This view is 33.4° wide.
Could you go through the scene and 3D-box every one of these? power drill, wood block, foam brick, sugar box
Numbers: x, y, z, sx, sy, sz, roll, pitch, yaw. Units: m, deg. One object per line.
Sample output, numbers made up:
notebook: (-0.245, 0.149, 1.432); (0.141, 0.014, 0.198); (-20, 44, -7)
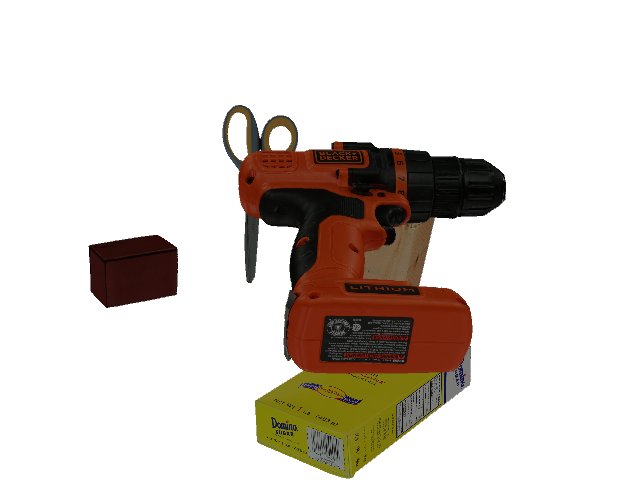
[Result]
power drill: (0.042, 0.003, 0.674); (0.184, 0.057, 0.187); (-1, 35, -5)
wood block: (0.060, 0.053, 1.211); (0.090, 0.206, 0.090); (18, 24, 16)
foam brick: (-0.189, 0.030, 1.080); (0.078, 0.051, 0.053); (-10, 21, -27)
sugar box: (0.039, 0.122, 0.866); (0.093, 0.048, 0.175); (15, 30, 35)

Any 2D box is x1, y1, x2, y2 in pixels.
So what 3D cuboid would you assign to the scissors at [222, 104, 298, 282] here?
scissors: (-0.059, -0.059, 1.211); (0.096, 0.202, 0.016); (-12, -7, -15)
